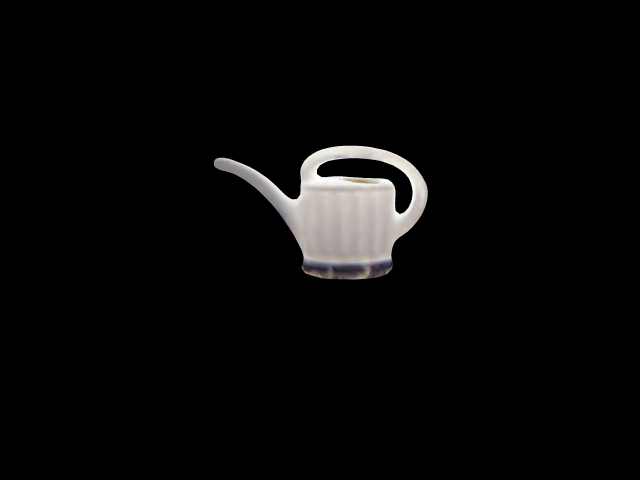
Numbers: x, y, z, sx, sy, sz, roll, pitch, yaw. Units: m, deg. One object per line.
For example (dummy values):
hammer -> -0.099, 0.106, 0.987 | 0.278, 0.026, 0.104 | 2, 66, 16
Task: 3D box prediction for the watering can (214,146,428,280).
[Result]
watering can -> 0.003, -0.043, 0.850 | 0.348, 0.223, 0.105 | 0, 9, 0
